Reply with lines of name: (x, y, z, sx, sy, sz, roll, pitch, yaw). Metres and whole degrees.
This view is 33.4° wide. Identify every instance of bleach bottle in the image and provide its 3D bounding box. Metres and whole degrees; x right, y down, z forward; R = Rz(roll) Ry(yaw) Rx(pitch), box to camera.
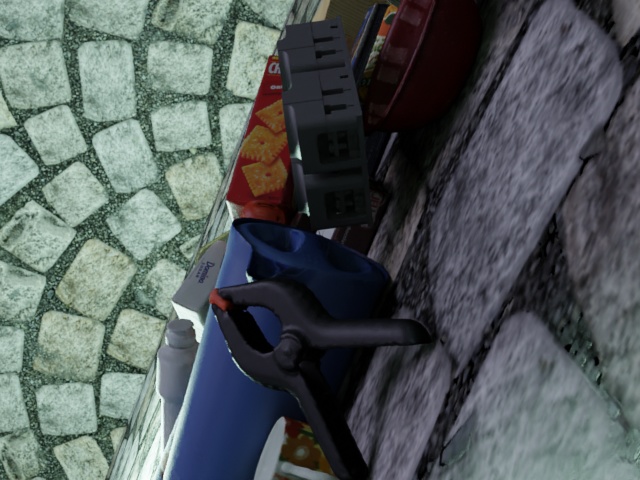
bleach bottle: (-0.140, 0.196, 1.121, 0.102, 0.068, 0.251, -98, 8, -67)

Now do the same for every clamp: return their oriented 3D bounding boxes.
clamp: (-0.011, 0.087, 0.738, 0.039, 0.172, 0.120, 13, -82, -55)

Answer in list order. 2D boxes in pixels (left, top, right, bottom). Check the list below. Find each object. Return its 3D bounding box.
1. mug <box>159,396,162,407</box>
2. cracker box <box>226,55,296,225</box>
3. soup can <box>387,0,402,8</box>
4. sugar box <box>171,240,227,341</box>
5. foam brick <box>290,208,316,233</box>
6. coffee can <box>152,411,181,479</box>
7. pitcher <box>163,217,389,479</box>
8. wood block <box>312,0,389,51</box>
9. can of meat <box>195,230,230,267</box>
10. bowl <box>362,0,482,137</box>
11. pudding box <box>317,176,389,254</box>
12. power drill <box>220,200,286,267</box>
mug: (-0.149, 0.189, 1.423, 0.117, 0.093, 0.082, -26, -21, -46)
cracker box: (-0.038, -0.078, 1.221, 0.164, 0.072, 0.213, 78, -158, -54)
soup can: (0.089, -0.259, 0.972, 0.102, 0.068, 0.069, -74, 10, -54)
sugar box: (-0.108, 0.087, 1.216, 0.093, 0.048, 0.176, -55, -29, -26)
foam brick: (-0.007, 0.001, 1.103, 0.051, 0.053, 0.078, -118, 49, -77)
coffee can: (-0.108, 0.231, 1.029, 0.103, 0.102, 0.140, -108, 39, -75)
pitcher: (-0.039, 0.111, 0.886, 0.145, 0.149, 0.243, 44, 117, 63)
wood block: (0.018, -0.210, 1.286, 0.206, 0.090, 0.090, 126, 162, -55)
can of meat: (-0.092, 0.029, 1.310, 0.102, 0.083, 0.057, -30, 53, 41)
bowl: (0.089, -0.152, 0.881, 0.162, 0.055, 0.162, -160, 91, -80)
pudding box: (0.022, -0.007, 1.001, 0.090, 0.039, 0.113, -111, 44, -76)
power drill: (-0.073, 0.074, 1.050, 0.188, 0.057, 0.184, -108, 32, -61)
